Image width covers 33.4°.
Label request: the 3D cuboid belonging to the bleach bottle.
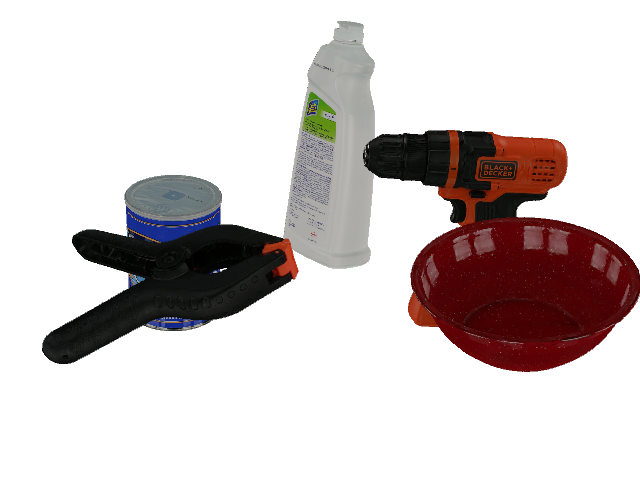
[{"bbox_3d":[0.020,-0.104,1.135,0.067,0.251,0.103,-10,25,-42],"label":"bleach bottle"}]

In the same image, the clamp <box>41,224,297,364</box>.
[{"bbox_3d":[-0.103,0.032,0.710,0.172,0.120,0.039,-5,-44,17],"label":"clamp"}]

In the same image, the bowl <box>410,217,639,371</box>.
[{"bbox_3d":[0.146,0.046,0.773,0.162,0.055,0.162,-3,32,2],"label":"bowl"}]

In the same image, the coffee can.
[{"bbox_3d":[-0.159,0.013,1.161,0.103,0.140,0.103,3,27,-1],"label":"coffee can"}]

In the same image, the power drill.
[{"bbox_3d":[0.126,-0.011,0.989,0.184,0.188,0.057,3,26,-2],"label":"power drill"}]
